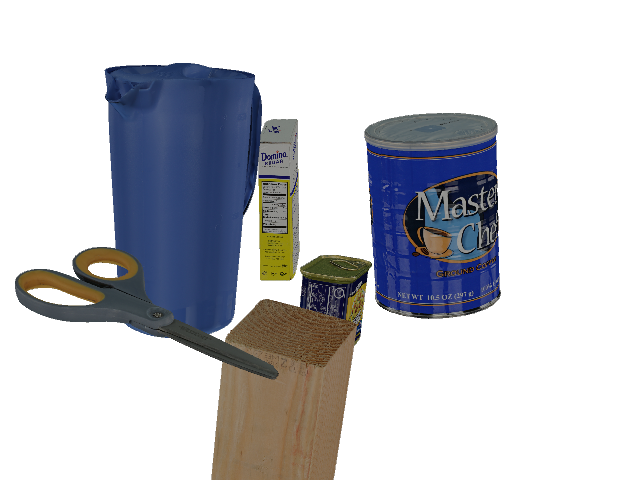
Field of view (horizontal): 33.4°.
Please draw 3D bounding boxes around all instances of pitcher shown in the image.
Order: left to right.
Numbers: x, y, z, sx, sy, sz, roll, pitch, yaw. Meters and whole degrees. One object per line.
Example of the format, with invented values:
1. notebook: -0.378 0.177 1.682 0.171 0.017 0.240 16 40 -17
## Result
1. pitcher: -0.123 -0.042 0.986 0.149 0.243 0.145 0 15 -10

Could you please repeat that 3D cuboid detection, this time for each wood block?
1. wood block: -0.036 0.168 0.926 0.090 0.206 0.090 14 24 15

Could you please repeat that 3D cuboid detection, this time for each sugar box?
1. sugar box: -0.050 -0.049 1.278 0.048 0.176 0.093 0 23 4

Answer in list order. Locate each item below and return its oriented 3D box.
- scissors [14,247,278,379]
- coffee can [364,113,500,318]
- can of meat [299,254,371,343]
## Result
1. scissors: -0.107 0.043 0.719 0.202 0.016 0.096 12 30 14
2. coffee can: 0.090 -0.022 0.845 0.103 0.140 0.103 -4 18 1
3. can of meat: 0.012 0.066 1.086 0.057 0.084 0.102 9 11 15
